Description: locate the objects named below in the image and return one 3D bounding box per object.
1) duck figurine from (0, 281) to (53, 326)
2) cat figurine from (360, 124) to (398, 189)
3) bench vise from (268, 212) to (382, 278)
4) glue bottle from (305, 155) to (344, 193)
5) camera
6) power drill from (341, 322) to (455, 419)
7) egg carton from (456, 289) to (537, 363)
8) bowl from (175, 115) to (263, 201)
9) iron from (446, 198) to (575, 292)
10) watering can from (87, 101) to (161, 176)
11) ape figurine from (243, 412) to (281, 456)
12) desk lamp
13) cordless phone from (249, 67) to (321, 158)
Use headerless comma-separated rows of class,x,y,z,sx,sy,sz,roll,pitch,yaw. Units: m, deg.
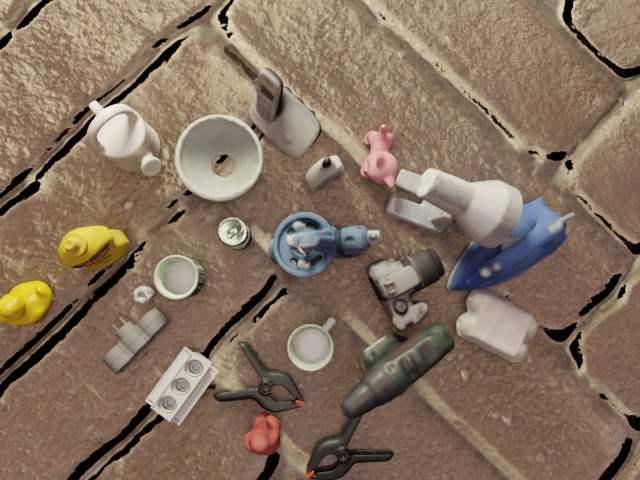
duck figurine,-0.560,0.119,1.070,0.104,0.086,0.077,-36,88,-5
cat figurine,0.118,-0.159,1.106,0.067,0.117,0.128,5,85,-2
bench vise,0.005,-0.007,1.038,0.207,0.219,0.121,-24,87,-4
glue bottle,0.011,-0.131,1.071,0.078,0.173,0.037,-29,87,-4
camera,0.176,0.085,1.098,0.137,0.100,0.143,-27,87,-4
power drill,0.128,0.229,1.030,0.230,0.208,0.075,-35,87,-5
egg carton,0.344,0.166,1.115,0.150,0.069,0.107,26,85,0
bowl,-0.192,-0.153,1.113,0.167,0.074,0.167,0,85,-2
iron,0.362,0.023,1.091,0.258,0.141,0.118,-35,88,-5
watering can,-0.358,-0.190,1.049,0.173,0.194,0.101,24,85,0
ape figurine,-0.108,0.371,1.067,0.078,0.092,0.076,-21,86,-4
desk lamp,0.240,-0.066,1.056,0.203,0.213,0.118,20,85,-1
cordless phone,-0.065,-0.240,1.071,0.147,0.185,0.094,40,85,1
